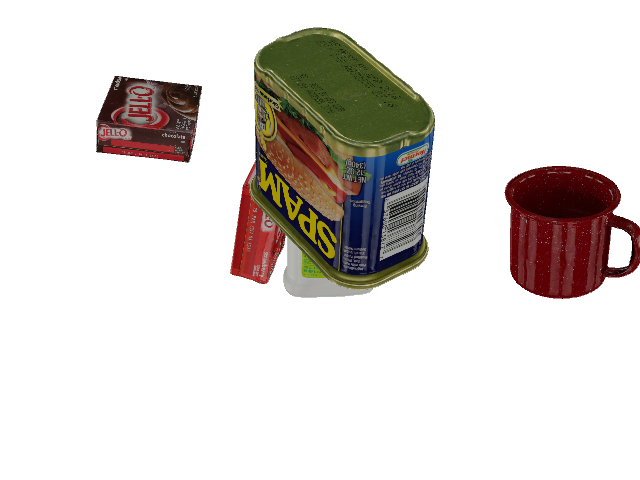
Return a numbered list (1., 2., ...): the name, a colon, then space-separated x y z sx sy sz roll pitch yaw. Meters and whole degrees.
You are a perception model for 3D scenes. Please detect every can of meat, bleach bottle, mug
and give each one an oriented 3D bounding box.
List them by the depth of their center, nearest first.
1. can of meat: 0.009 -0.041 0.511 0.057 0.084 0.102 -24 49 -25
2. mug: 0.211 -0.003 0.887 0.117 0.081 0.093 14 36 28
3. bleach bottle: 0.009 -0.066 1.105 0.102 0.251 0.068 -2 25 -1

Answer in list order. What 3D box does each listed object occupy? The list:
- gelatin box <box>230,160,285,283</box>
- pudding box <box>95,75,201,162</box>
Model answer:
1. gelatin box: -0.035 -0.024 0.742 0.030 0.073 0.089 13 32 2
2. pudding box: -0.165 -0.119 1.038 0.090 0.039 0.113 7 29 -5
